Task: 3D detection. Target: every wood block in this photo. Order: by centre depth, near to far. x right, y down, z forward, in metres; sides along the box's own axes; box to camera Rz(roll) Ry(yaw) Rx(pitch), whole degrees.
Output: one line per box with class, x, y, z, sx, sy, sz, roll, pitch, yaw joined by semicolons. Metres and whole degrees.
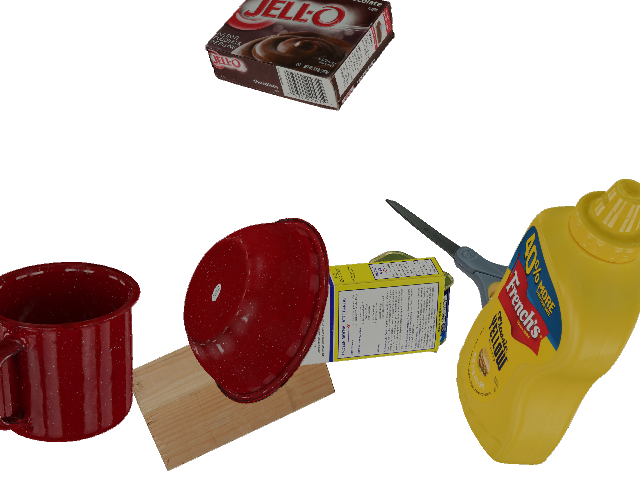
wood block;-0.101;0.161;1.201;0.206;0.091;0.090;-23;29;-11

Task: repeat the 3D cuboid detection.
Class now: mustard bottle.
mustard bottle;0.134;0.038;0.597;0.058;0.096;0.192;6;-43;-13

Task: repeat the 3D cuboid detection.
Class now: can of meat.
can of meat;0.105;0.072;1.257;0.102;0.084;0.057;26;38;37

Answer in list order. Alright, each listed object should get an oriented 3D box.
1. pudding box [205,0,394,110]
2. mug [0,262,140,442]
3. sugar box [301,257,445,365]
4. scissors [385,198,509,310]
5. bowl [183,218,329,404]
pudding box;-0.014;-0.149;0.795;0.114;0.090;0.039;20;-31;25
mug;-0.160;0.072;0.636;0.093;0.081;0.117;12;24;21
sugar box;0.031;0.071;1.054;0.176;0.093;0.048;-3;28;-7
scissors;0.140;0.017;0.872;0.096;0.016;0.202;-11;42;-23
bowl;-0.064;0.049;0.873;0.055;0.162;0.162;23;-13;-34
